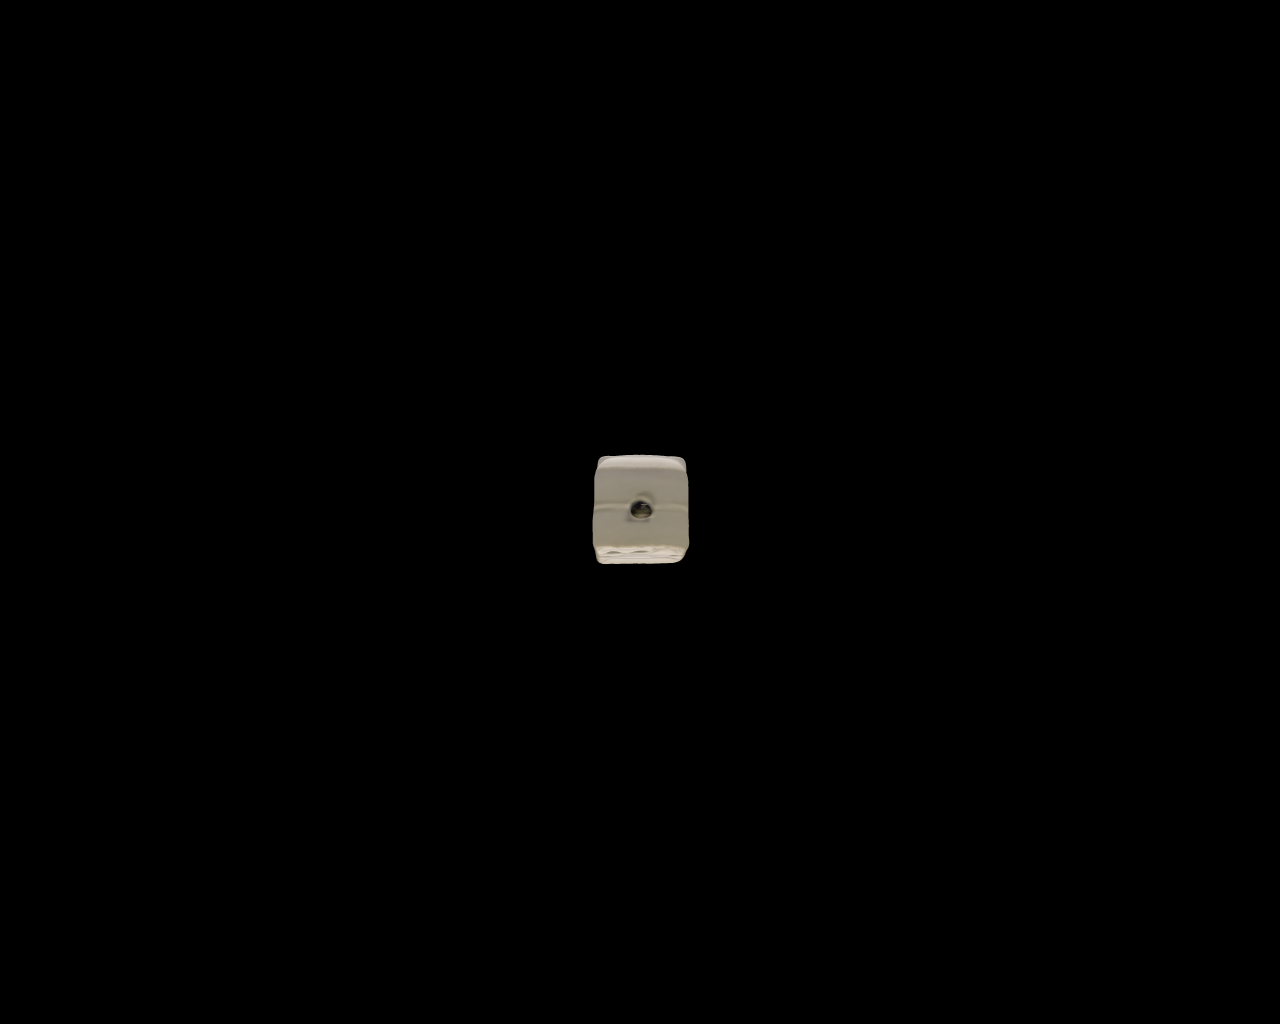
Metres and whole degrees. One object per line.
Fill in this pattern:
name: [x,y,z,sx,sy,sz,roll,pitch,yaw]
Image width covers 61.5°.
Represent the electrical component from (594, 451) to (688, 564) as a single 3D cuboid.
electrical component: [0.001,-0.003,0.650,0.054,0.059,0.095,0,-9,0]
